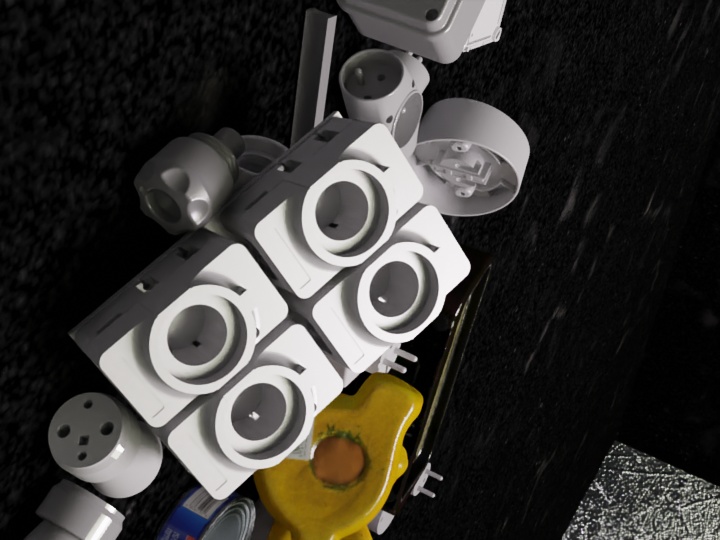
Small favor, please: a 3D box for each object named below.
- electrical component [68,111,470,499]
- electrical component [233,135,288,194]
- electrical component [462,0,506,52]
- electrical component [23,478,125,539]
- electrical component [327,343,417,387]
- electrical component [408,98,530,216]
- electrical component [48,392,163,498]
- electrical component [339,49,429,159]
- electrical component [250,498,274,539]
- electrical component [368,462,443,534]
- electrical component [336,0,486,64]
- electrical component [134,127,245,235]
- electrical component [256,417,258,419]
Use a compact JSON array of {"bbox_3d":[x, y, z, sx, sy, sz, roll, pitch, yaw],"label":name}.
[{"bbox_3d":[-0.040,0.017,0.566,0.186,0.060,0.105,-42,118,-15],"label":"electrical component"},{"bbox_3d":[-0.062,-0.042,0.613,0.066,0.048,0.055,-41,155,-49],"label":"electrical component"},{"bbox_3d":[0.068,-0.206,0.735,0.062,0.061,0.096,-33,141,-56],"label":"electrical component"},{"bbox_3d":[-0.159,0.146,0.576,0.055,0.045,0.045,-58,158,-22],"label":"electrical component"},{"bbox_3d":[0.007,0.060,0.843,0.066,0.077,0.047,-39,146,-51],"label":"electrical component"},{"bbox_3d":[0.082,-0.086,0.851,0.099,0.099,0.064,78,34,-57],"label":"electrical component"},{"bbox_3d":[-0.136,0.094,0.576,0.045,0.045,0.055,-60,158,-18],"label":"electrical component"},{"bbox_3d":[0.022,-0.122,0.735,0.079,0.044,0.077,-58,158,-21],"label":"electrical component"},{"bbox_3d":[-0.064,0.230,0.872,0.061,0.061,0.096,-49,153,-40],"label":"electrical component"},{"bbox_3d":[0.048,0.207,1.102,0.138,0.074,0.052,-64,159,-6],"label":"electrical component"},{"bbox_3d":[0.043,-0.195,0.662,0.113,0.078,0.057,-65,162,-4],"label":"electrical component"},{"bbox_3d":[-0.083,-0.050,0.555,0.062,0.043,0.043,-51,155,-39],"label":"electrical component"},{"bbox_3d":[-0.083,0.049,0.634,0.061,0.061,0.096,-63,159,-9],"label":"electrical component"}]
